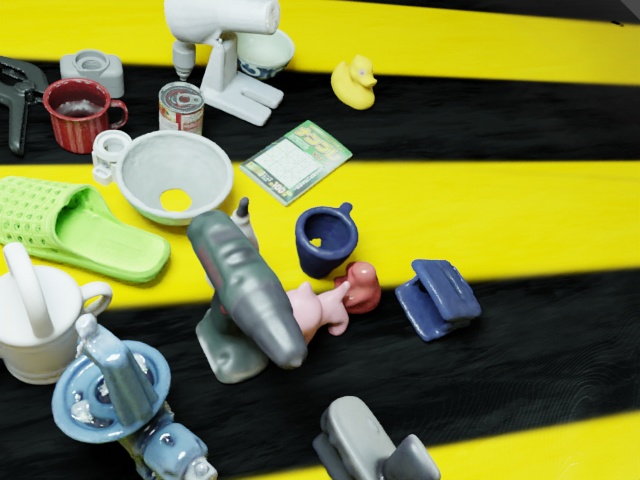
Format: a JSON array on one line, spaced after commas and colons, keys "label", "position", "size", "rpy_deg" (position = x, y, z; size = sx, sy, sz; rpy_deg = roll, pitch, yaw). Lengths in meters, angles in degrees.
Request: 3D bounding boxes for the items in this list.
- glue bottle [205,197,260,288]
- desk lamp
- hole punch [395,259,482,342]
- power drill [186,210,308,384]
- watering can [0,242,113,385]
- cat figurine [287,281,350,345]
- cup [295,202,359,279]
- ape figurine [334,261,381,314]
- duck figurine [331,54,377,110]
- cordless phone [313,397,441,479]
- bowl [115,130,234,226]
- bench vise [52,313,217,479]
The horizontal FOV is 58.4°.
[{"label": "glue bottle", "position": [-0.110, 0.001, 0.758], "size": [0.078, 0.173, 0.037], "rpy_deg": [-34, 69, -32]}, {"label": "desk lamp", "position": [-0.152, -0.332, 0.961], "size": [0.203, 0.213, 0.118], "rpy_deg": [24, 52, 2]}, {"label": "hole punch", "position": [0.179, 0.076, 0.836], "size": [0.101, 0.091, 0.108], "rpy_deg": [-16, 61, -25]}, {"label": "power drill", "position": [-0.093, 0.086, 0.679], "size": [0.076, 0.208, 0.229], "rpy_deg": [-20, 62, -27]}, {"label": "watering can", "position": [-0.320, 0.082, 0.628], "size": [0.100, 0.194, 0.173], "rpy_deg": [38, 54, 13]}, {"label": "cat figurine", "position": [-0.012, 0.091, 0.755], "size": [0.128, 0.117, 0.067], "rpy_deg": [-22, 63, -28]}, {"label": "cup", "position": [0.008, 0.003, 0.839], "size": [0.091, 0.095, 0.118], "rpy_deg": [30, 53, 7]}, {"label": "ape figurine", "position": [0.056, 0.061, 0.812], "size": [0.076, 0.092, 0.078], "rpy_deg": [33, 53, 10]}, {"label": "duck figurine", "position": [0.070, -0.312, 1.089], "size": [0.078, 0.086, 0.104], "rpy_deg": [-24, 64, -28]}, {"label": "cordless phone", "position": [0.070, 0.228, 0.637], "size": [0.094, 0.185, 0.147], "rpy_deg": [-25, 65, -29]}, {"label": "bowl", "position": [-0.214, -0.080, 0.850], "size": [0.167, 0.074, 0.167], "rpy_deg": [8, 54, -10]}, {"label": "bench vise", "position": [-0.182, 0.163, 0.592], "size": [0.207, 0.219, 0.121], "rpy_deg": [23, 52, 2]}]
